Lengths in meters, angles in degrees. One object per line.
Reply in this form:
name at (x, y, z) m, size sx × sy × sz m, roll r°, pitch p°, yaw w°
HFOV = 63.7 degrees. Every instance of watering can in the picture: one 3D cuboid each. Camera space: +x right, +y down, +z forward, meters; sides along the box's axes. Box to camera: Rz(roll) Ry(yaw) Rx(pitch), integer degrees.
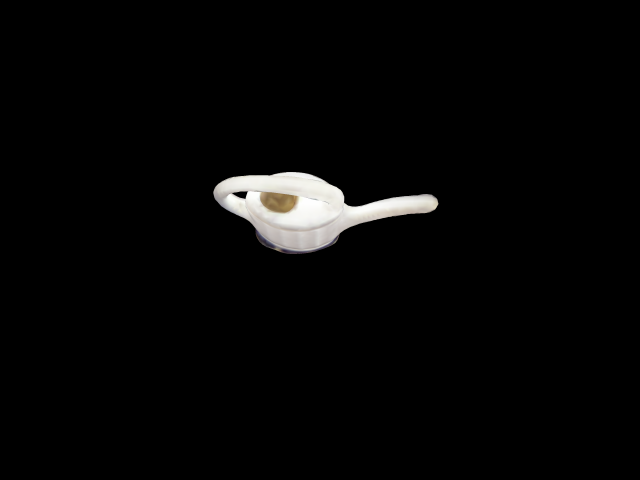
watering can at (0.003, -0.043, 0.850) m, size 0.348 × 0.105 × 0.221 m, roll 7°, pitch -17°, yaw 2°
